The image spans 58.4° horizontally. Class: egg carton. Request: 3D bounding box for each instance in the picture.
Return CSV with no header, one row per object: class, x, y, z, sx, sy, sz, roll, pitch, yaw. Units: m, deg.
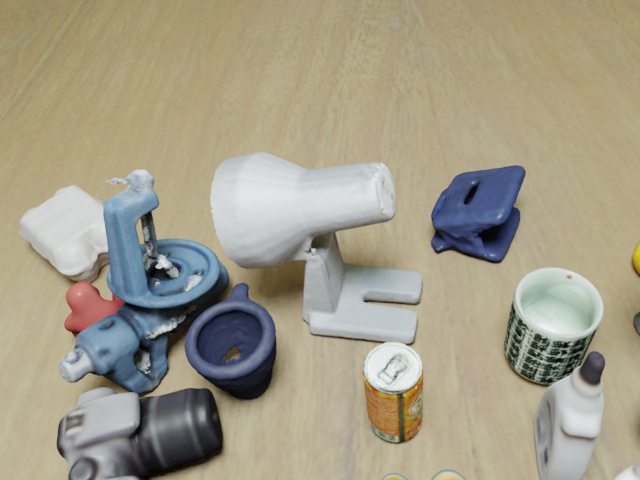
egg carton,-0.330,-0.010,0.775,0.149,0.069,0.107,29,58,30

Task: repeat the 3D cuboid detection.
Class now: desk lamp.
desk lamp,0.006,0.002,0.613,0.203,0.214,0.118,4,49,13

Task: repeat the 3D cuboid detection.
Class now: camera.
camera,-0.165,0.196,0.539,0.137,0.101,0.143,-15,47,-4

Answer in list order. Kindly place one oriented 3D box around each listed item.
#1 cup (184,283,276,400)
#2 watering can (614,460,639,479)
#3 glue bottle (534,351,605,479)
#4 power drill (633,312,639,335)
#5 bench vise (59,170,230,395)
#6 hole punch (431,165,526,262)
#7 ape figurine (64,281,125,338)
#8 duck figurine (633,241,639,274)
cup,-0.084,0.114,0.606,0.091,0.095,0.117,-3,47,6
watering can,0.254,0.205,0.401,0.173,0.194,0.100,-30,50,-18
glue bottle,0.212,0.144,0.478,0.037,0.173,0.078,2,48,12
power drill,0.376,0.026,0.537,0.230,0.209,0.075,-25,49,-13
bench vise,-0.183,0.050,0.595,0.121,0.220,0.207,7,49,16
hole punch,0.193,-0.041,0.707,0.100,0.091,0.109,16,52,22
ape figurine,-0.261,0.082,0.665,0.078,0.092,0.076,-17,47,-7
duck figurine,0.407,-0.002,0.642,0.105,0.086,0.077,-27,49,-15
